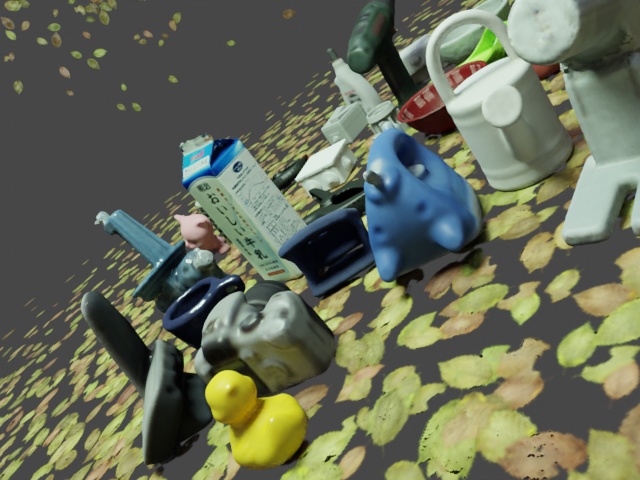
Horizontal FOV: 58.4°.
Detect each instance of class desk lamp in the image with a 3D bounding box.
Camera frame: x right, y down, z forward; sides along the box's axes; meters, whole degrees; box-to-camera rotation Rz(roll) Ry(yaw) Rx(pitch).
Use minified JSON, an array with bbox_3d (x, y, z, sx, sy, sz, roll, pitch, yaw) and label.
[{"bbox_3d":[0.240,-0.140,0.483,0.117,0.214,0.203,-14,31,46],"label":"desk lamp"}]

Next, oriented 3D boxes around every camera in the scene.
[{"bbox_3d":[-0.062,0.093,0.640,0.143,0.101,0.137,-27,23,26],"label":"camera"}]

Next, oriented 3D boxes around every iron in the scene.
[{"bbox_3d":[0.101,-0.071,0.662,0.118,0.142,0.258,-28,23,24],"label":"iron"}]

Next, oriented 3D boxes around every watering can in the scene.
[{"bbox_3d":[0.191,-0.156,0.621,0.101,0.194,0.172,-38,21,-1],"label":"watering can"}]

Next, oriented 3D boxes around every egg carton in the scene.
[{"bbox_3d":[0.208,-0.382,1.238,0.150,0.069,0.107,-31,22,17],"label":"egg carton"}]

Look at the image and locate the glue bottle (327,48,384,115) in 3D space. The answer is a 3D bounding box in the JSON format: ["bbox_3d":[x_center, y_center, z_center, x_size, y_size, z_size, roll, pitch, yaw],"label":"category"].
[{"bbox_3d":[0.066,-0.330,1.212,0.078,0.173,0.037,-10,34,50],"label":"glue bottle"}]

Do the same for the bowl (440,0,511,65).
[{"bbox_3d":[0.298,-0.388,1.099,0.167,0.075,0.167,-32,22,15],"label":"bowl"}]

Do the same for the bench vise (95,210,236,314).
[{"bbox_3d":[-0.244,0.021,0.914,0.207,0.220,0.121,-25,25,30],"label":"bench vise"}]

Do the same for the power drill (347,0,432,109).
[{"bbox_3d":[0.138,-0.354,1.097,0.075,0.209,0.230,-18,28,41],"label":"power drill"}]

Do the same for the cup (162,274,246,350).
[{"bbox_3d":[-0.128,0.102,0.735,0.117,0.095,0.091,-33,21,11],"label":"cup"}]

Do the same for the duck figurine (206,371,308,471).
[{"bbox_3d":[-0.067,0.159,0.532,0.104,0.086,0.078,-6,38,54],"label":"duck figurine"}]

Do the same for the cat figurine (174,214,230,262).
[{"bbox_3d":[-0.236,-0.012,1.114,0.067,0.118,0.127,-42,21,-10],"label":"cat figurine"}]

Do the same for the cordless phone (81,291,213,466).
[{"bbox_3d":[-0.213,0.148,0.649,0.094,0.185,0.147,-40,21,-6],"label":"cordless phone"}]

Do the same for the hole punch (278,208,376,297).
[{"bbox_3d":[0.007,0.003,0.731,0.108,0.091,0.101,-33,22,13],"label":"hole punch"}]

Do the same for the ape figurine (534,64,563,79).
[{"bbox_3d":[0.317,-0.288,0.836,0.076,0.092,0.077,-47,23,-22],"label":"ape figurine"}]
